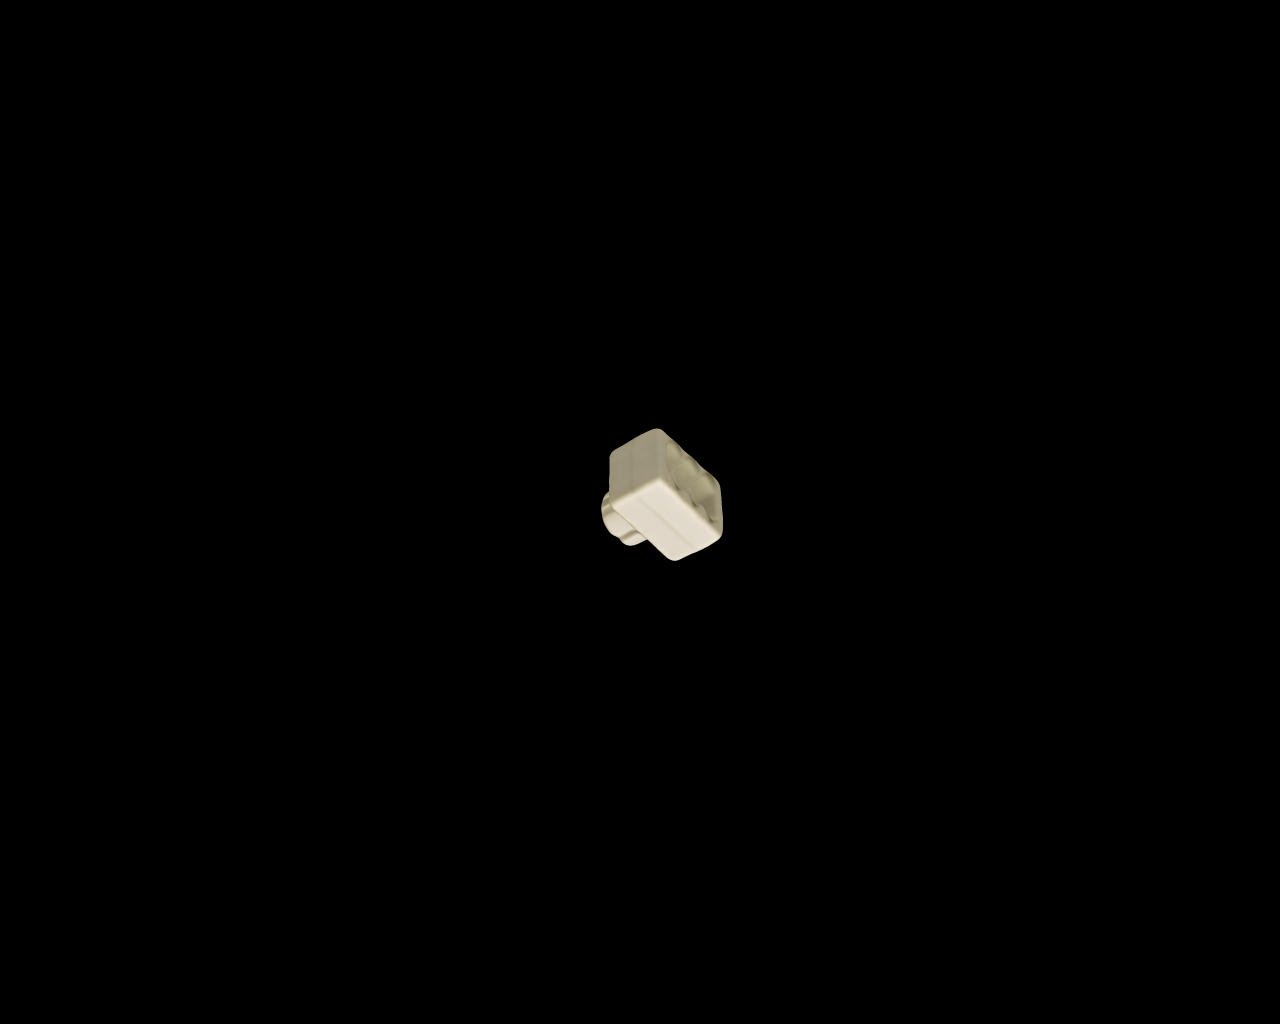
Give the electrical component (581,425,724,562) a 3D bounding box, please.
[{"bbox_3d":[0.001,-0.003,0.650,0.076,0.047,0.065,-27,-49,26],"label":"electrical component"}]
